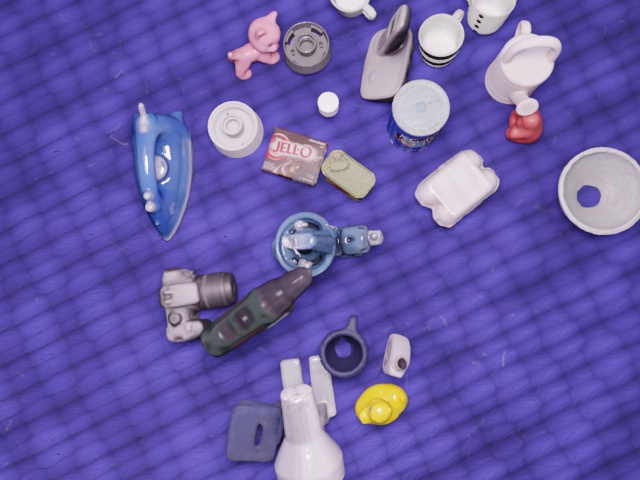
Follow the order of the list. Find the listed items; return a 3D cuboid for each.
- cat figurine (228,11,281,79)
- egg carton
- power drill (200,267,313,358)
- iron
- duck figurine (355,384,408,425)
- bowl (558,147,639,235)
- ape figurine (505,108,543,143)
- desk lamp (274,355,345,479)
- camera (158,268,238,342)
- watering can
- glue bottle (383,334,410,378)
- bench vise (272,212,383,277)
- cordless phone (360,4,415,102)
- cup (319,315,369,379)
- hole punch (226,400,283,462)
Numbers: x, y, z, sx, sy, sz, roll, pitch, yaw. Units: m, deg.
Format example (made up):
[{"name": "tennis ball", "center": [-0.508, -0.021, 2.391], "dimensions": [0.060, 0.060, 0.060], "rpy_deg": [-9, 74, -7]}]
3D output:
[{"name": "cat figurine", "center": [-0.125, -0.384, 1.118], "dimensions": [0.128, 0.118, 0.067], "rpy_deg": [-31, 86, 0]}, {"name": "egg carton", "center": [0.265, -0.102, 1.113], "dimensions": [0.150, 0.069, 0.107], "rpy_deg": [-40, 86, -1]}, {"name": "power drill", "center": [-0.105, 0.123, 1.042], "dimensions": [0.229, 0.208, 0.075], "rpy_deg": [-37, 86, 0]}, {"name": "iron", "center": [-0.315, -0.130, 1.098], "dimensions": [0.118, 0.141, 0.258], "rpy_deg": [-4, 86, 2]}, {"name": "duck figurine", "center": [0.118, 0.318, 1.085], "dimensions": [0.104, 0.086, 0.077], "rpy_deg": [-22, 86, 1]}, {"name": "bowl", "center": [0.530, -0.090, 1.101], "dimensions": [0.167, 0.075, 0.167], "rpy_deg": [0, 87, 2]}, {"name": "ape figurine", "center": [0.398, -0.226, 1.105], "dimensions": [0.078, 0.092, 0.076], "rpy_deg": [-37, 86, 0]}, {"name": "desk lamp", "center": [-0.026, 0.325, 1.025], "dimensions": [0.118, 0.213, 0.203], "rpy_deg": [-9, 86, 2]}, {"name": "camera", "center": [-0.230, 0.118, 1.100], "dimensions": [0.137, 0.101, 0.143], "rpy_deg": [-9, 86, 1]}, {"name": "watering can", "center": [0.381, -0.321, 1.060], "dimensions": [0.101, 0.194, 0.173], "rpy_deg": [-21, 86, 1]}, {"name": "glue bottle", "center": [0.143, 0.218, 1.046], "dimensions": [0.037, 0.173, 0.078], "rpy_deg": [15, 87, 3]}, {"name": "bench vise", "center": [0.005, -0.007, 1.041], "dimensions": [0.207, 0.220, 0.121], "rpy_deg": [-24, 86, 1]}, {"name": "cordless phone", "center": [0.131, -0.346, 1.074], "dimensions": [0.094, 0.185, 0.148], "rpy_deg": [9, 87, 3]}, {"name": "cup", "center": [0.049, 0.197, 1.090], "dimensions": [0.091, 0.095, 0.118], "rpy_deg": [15, 87, 3]}, {"name": "hole punch", "center": [-0.121, 0.362, 1.087], "dimensions": [0.101, 0.091, 0.109], "rpy_deg": [8, 87, 3]}]
